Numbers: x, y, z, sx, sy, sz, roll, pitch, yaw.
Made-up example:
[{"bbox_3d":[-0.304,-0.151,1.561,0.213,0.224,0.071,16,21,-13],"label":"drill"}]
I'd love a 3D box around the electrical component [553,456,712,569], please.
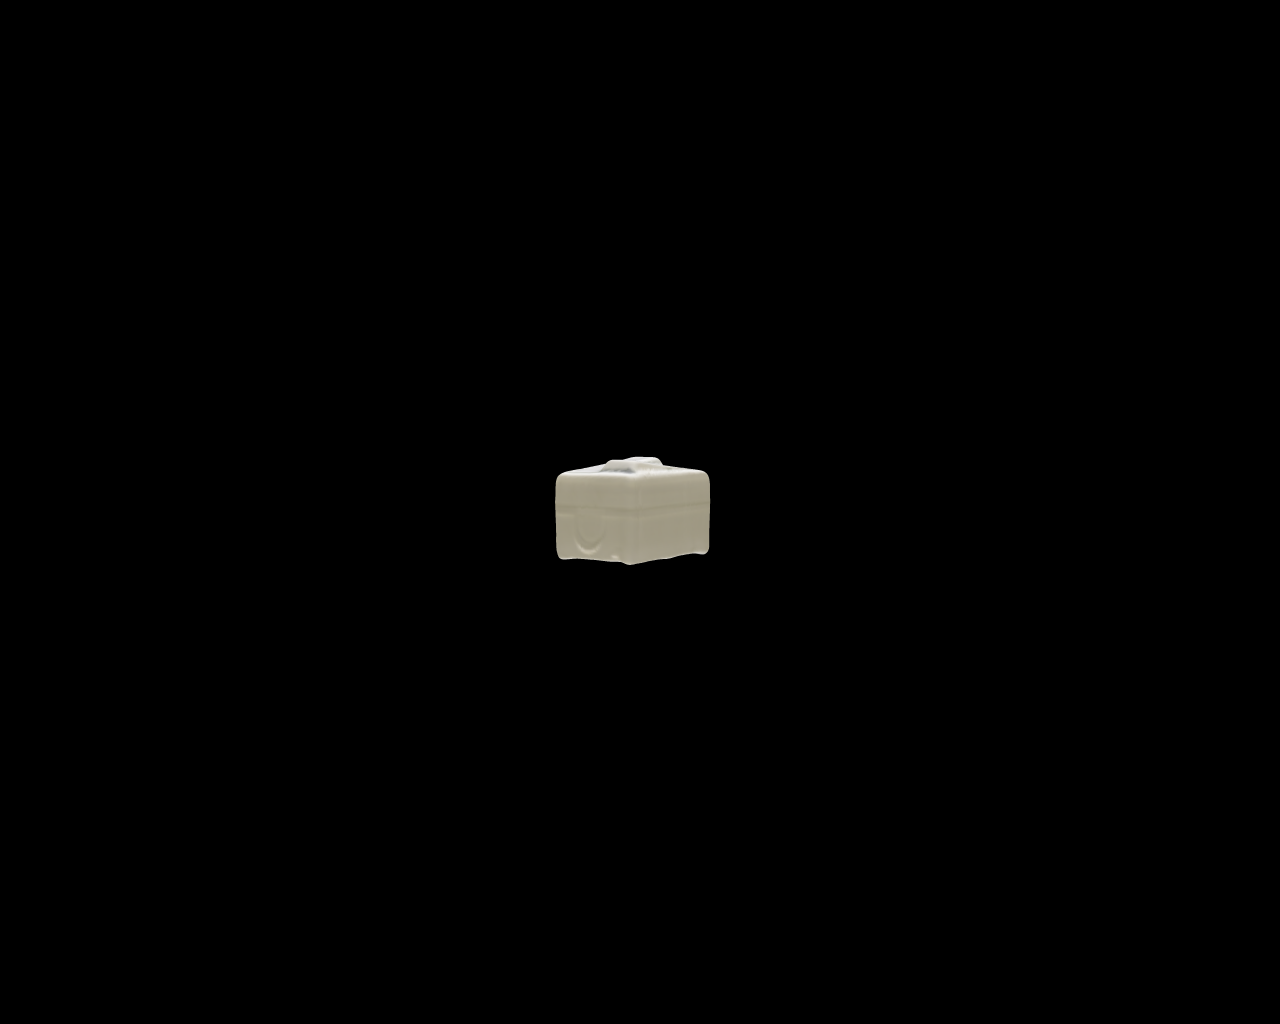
[{"bbox_3d":[0.001,-0.003,0.650,0.062,0.061,0.096,4,6,39],"label":"electrical component"}]
